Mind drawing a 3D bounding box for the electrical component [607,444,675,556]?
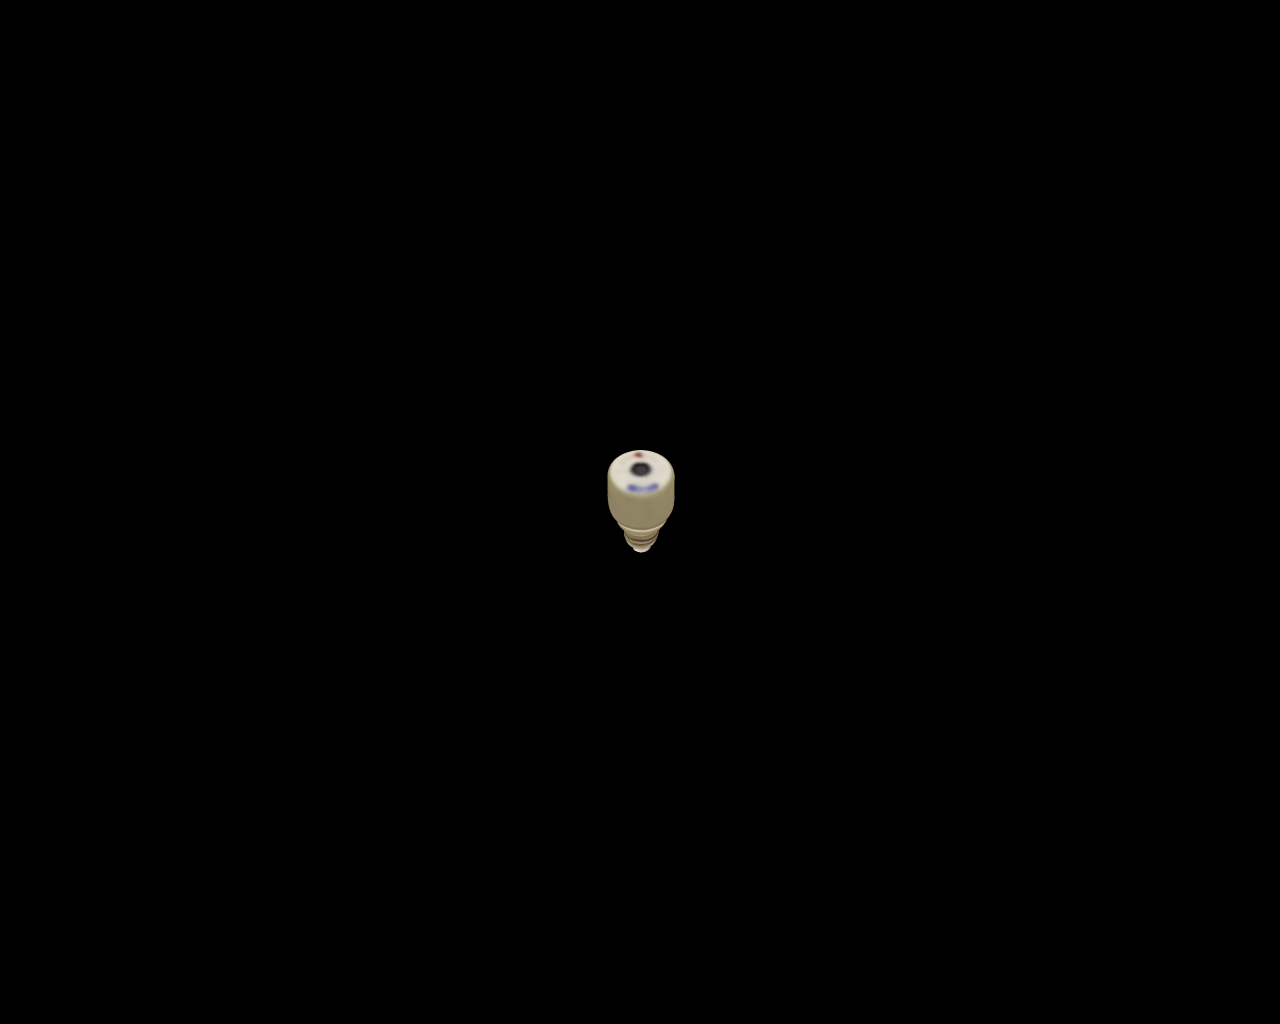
[{"bbox_3d":[0.001,-0.003,0.650,0.040,0.040,0.078,0,-42,0],"label":"electrical component"}]
